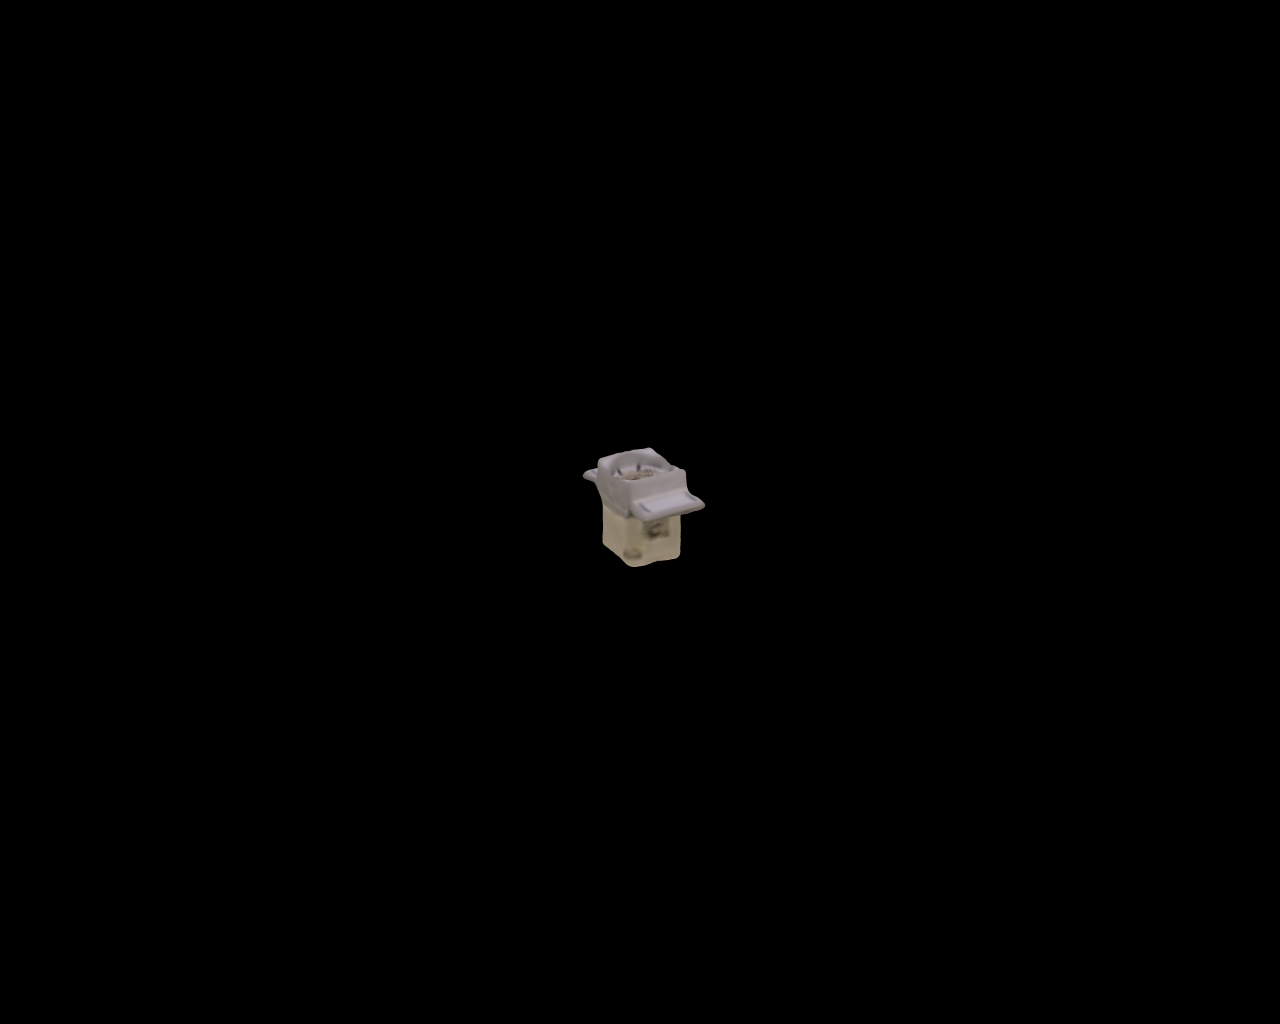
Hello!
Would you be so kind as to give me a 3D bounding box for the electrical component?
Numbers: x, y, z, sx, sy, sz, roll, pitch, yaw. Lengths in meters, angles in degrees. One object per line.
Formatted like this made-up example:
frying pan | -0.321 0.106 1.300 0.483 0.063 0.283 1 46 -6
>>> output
electrical component | 0.001 -0.003 0.650 0.042 0.063 0.081 -12 27 -25
